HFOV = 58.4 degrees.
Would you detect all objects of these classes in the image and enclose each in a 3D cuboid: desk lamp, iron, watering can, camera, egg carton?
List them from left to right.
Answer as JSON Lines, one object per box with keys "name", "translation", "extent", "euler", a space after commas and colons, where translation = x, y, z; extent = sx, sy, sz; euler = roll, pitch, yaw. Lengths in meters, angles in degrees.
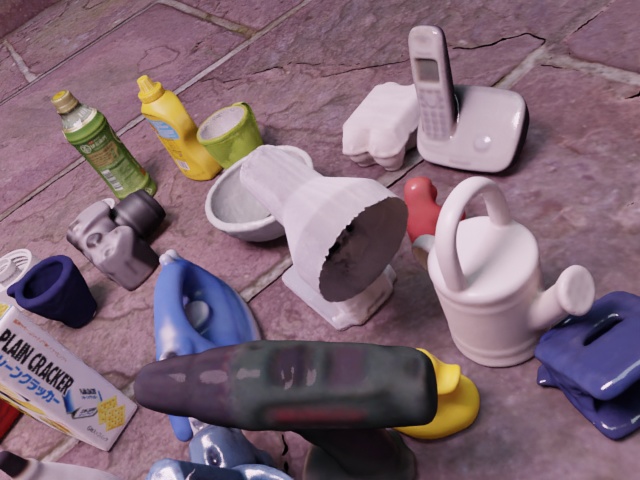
{"name": "camera", "translation": [-0.304, -0.016, 0.884], "extent": [0.142, 0.101, 0.137], "euler": [24, 63, 42]}
{"name": "iron", "translation": [-0.151, 0.089, 0.666], "extent": [0.118, 0.142, 0.257], "euler": [-26, 42, 3]}
{"name": "desk lamp", "translation": [0.006, 0.002, 0.612], "extent": [0.118, 0.214, 0.202], "euler": [-42, 43, -15]}
{"name": "egg carton", "translation": [0.102, -0.170, 0.838], "extent": [0.107, 0.070, 0.150], "euler": [14, 57, 38]}
{"name": "watering can", "translation": [0.157, 0.025, 0.521], "extent": [0.172, 0.195, 0.101], "euler": [1, 49, 29]}

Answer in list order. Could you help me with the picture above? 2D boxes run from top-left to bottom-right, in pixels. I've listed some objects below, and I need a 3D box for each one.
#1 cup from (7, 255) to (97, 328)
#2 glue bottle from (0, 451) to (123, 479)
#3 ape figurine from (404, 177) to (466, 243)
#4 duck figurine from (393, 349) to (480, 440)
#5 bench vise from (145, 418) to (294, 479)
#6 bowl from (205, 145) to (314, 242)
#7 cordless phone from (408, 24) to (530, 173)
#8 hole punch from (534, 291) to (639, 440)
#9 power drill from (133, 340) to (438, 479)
{"name": "cup", "translation": [-0.382, 0.086, 0.829], "extent": [0.117, 0.095, 0.091], "euler": [-13, 44, 17]}
{"name": "glue bottle", "translation": [-0.243, 0.241, 0.542], "extent": [0.078, 0.174, 0.037], "euler": [-31, 42, -2]}
{"name": "ape figurine", "translation": [0.126, -0.037, 0.677], "extent": [0.077, 0.092, 0.076], "euler": [16, 58, 38]}
{"name": "duck figurine", "translation": [0.089, 0.134, 0.533], "extent": [0.104, 0.086, 0.077], "euler": [-3, 48, 26]}
{"name": "bench vise", "translation": [-0.087, 0.212, 0.450], "extent": [0.122, 0.220, 0.206], "euler": [-46, 44, -18]}
{"name": "bowl", "translation": [-0.074, -0.054, 0.815], "extent": [0.167, 0.075, 0.167], "euler": [-15, 43, 15]}
{"name": "cordless phone", "translation": [0.180, -0.179, 0.717], "extent": [0.147, 0.185, 0.094], "euler": [15, 58, 38]}
{"name": "hole punch", "translation": [0.244, 0.094, 0.484], "extent": [0.109, 0.091, 0.100], "euler": [-34, 42, -5]}
{"name": "power drill", "translation": [-0.008, 0.153, 0.474], "extent": [0.229, 0.209, 0.075], "euler": [-13, 44, 18]}
